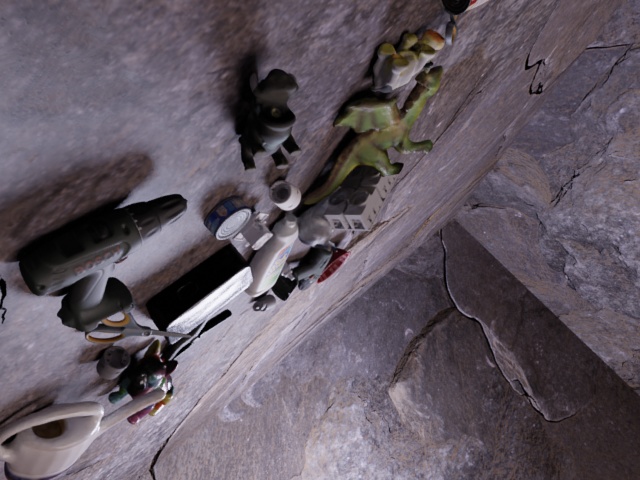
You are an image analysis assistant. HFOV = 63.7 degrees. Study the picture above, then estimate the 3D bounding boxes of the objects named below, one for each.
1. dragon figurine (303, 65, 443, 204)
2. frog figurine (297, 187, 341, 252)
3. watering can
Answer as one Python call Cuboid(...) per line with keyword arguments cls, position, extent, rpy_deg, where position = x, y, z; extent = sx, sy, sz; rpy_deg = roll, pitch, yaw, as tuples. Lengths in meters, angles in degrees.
Cuboid(cls="dragon figurine", position=(0.096, -0.223, 1.091), extent=(0.409, 0.124, 0.239), rpy_deg=(-34, -32, 7))
Cuboid(cls="frog figurine", position=(0.004, -0.064, 1.270), extent=(0.123, 0.158, 0.139), rpy_deg=(8, 11, 2))
Cuboid(cls="watering can", position=(-0.522, 0.413, 1.106), extent=(0.348, 0.106, 0.220), rpy_deg=(2, -46, -45))
